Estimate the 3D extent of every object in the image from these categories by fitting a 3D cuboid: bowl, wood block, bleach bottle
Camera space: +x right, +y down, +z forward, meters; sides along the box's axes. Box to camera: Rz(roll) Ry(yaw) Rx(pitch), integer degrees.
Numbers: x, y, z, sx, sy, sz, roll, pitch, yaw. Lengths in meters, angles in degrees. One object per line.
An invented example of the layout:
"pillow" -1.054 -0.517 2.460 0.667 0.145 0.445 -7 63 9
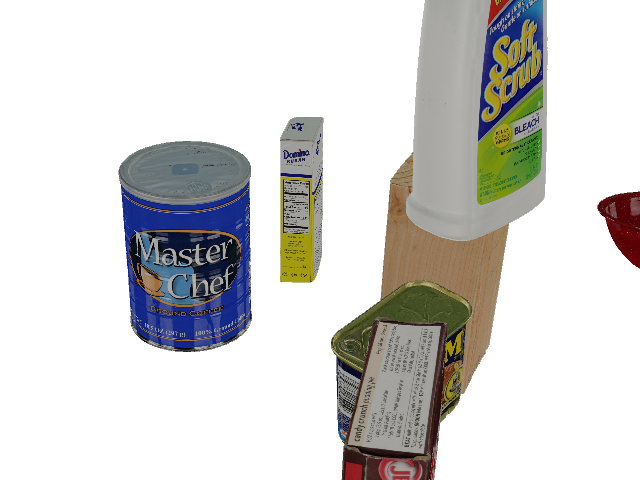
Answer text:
"bowl" 0.351 -0.003 1.041 0.162 0.055 0.162 0 18 0
"wood block" 0.112 0.025 0.968 0.091 0.206 0.090 16 37 19
"bleach bottle" 0.103 -0.131 0.694 0.102 0.251 0.068 -25 35 -32

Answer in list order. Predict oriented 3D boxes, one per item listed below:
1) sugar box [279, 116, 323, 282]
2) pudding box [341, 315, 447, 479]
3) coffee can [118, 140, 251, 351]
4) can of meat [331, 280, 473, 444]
"sugar box" -0.022 -0.048 1.245 0.048 0.176 0.093 1 23 7
"pudding box" 0.032 0.098 0.467 0.039 0.090 0.113 6 25 5
"coffee can" -0.107 0.004 0.864 0.103 0.140 0.103 1 29 -1
"can of meat" 0.055 0.090 0.726 0.058 0.084 0.101 27 44 34
